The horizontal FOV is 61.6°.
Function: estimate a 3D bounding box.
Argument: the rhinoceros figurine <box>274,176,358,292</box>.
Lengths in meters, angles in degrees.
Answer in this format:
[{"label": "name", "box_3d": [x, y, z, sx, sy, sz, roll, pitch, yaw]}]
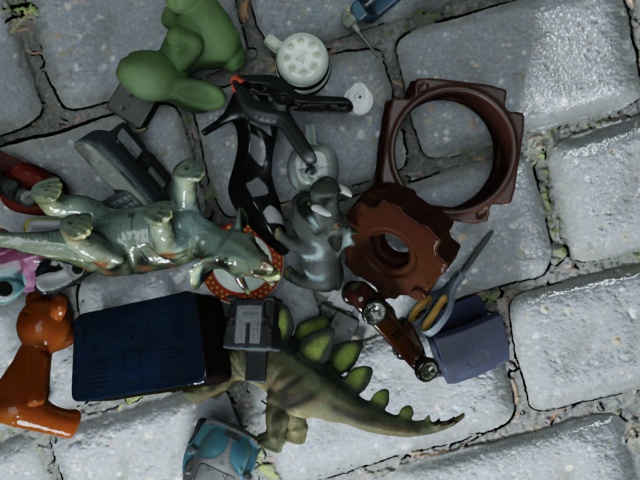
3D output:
[{"label": "rhinoceros figurine", "box_3d": [-0.002, -0.002, 0.761, 0.112, 0.073, 0.190, 24, 134, 30]}]

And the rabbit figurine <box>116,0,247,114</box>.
[{"label": "rabbit figurine", "box_3d": [-0.202, -0.253, 0.768, 0.170, 0.121, 0.159, -43, 115, -15]}]

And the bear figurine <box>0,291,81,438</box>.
[{"label": "bear figurine", "box_3d": [-0.418, 0.183, 0.818, 0.120, 0.131, 0.196, -2, 62, 32]}]

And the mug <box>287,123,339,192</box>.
[{"label": "mug", "box_3d": [-0.008, -0.117, 0.787, 0.081, 0.107, 0.109, 1, 97, -2]}]

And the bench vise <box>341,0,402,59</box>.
[{"label": "bench vise", "box_3d": [0.133, -0.382, 0.752, 0.240, 0.223, 0.129, -35, 90, 32]}]

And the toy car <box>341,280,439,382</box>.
[{"label": "toy car", "box_3d": [0.108, 0.133, 0.797, 0.053, 0.089, 0.202, -46, 112, -6]}]

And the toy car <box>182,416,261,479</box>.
[{"label": "toy car", "box_3d": [-0.164, 0.348, 0.808, 0.109, 0.103, 0.161, 30, 122, -4]}]

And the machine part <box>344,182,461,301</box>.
[{"label": "machine part", "box_3d": [0.108, 0.006, 0.774, 0.180, 0.056, 0.179, 20, 131, 24]}]

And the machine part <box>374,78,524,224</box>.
[{"label": "machine part", "box_3d": [0.188, -0.129, 0.799, 0.202, 0.087, 0.200, 7, 95, -3]}]

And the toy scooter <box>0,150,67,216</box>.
[{"label": "toy scooter", "box_3d": [-0.465, -0.091, 0.770, 0.184, 0.135, 0.075, 27, 93, -4]}]

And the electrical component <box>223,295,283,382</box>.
[{"label": "electrical component", "box_3d": [-0.095, 0.138, 0.753, 0.075, 0.047, 0.119, 2, 76, 15]}]

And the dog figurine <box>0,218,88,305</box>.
[{"label": "dog figurine", "box_3d": [-0.466, 0.046, 0.791, 0.219, 0.191, 0.108, -17, 90, 39]}]

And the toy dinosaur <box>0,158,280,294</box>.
[{"label": "toy dinosaur", "box_3d": [-0.253, 0.000, 0.734, 0.405, 0.192, 0.131, -2, 51, 3]}]

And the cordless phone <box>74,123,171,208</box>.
[{"label": "cordless phone", "box_3d": [-0.329, -0.074, 0.792, 0.184, 0.089, 0.146, -27, 123, 16]}]

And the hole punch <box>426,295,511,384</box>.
[{"label": "hole punch", "box_3d": [0.229, 0.160, 0.825, 0.142, 0.092, 0.115, -23, 99, -2]}]

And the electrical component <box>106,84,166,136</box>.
[{"label": "electrical component", "box_3d": [-0.276, -0.203, 0.807, 0.078, 0.045, 0.102, 37, 94, -5]}]

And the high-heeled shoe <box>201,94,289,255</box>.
[{"label": "high-heeled shoe", "box_3d": [-0.073, -0.112, 0.812, 0.145, 0.086, 0.248, -35, 104, -23]}]

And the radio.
[{"label": "radio", "box_3d": [-0.248, 0.156, 0.780, 0.230, 0.073, 0.131, -13, 74, 17]}]

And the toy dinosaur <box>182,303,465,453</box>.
[{"label": "toy dinosaur", "box_3d": [-0.035, 0.207, 0.796, 0.472, 0.105, 0.198, 24, 92, 9]}]

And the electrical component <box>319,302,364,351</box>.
[{"label": "electrical component", "box_3d": [0.033, 0.141, 0.851, 0.094, 0.021, 0.063, 28, 93, -1]}]
